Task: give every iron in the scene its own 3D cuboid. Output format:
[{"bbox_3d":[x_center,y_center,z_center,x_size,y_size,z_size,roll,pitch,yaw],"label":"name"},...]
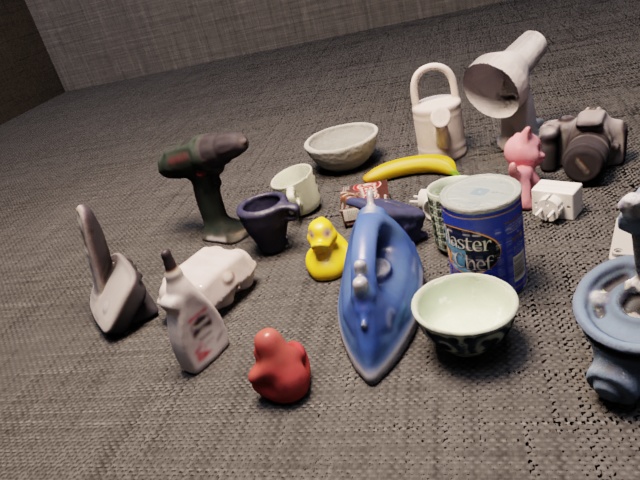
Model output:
[{"bbox_3d":[0.068,0.045,0.743,0.118,0.142,0.258,-7,29,14],"label":"iron"}]

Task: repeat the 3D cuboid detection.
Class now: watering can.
[{"bbox_3d":[0.241,-0.260,1.163,0.101,0.194,0.172,-20,28,-9],"label":"watering can"}]

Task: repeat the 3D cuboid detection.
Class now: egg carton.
[{"bbox_3d":[-0.174,0.067,0.895,0.107,0.069,0.150,7,35,34],"label":"egg carton"}]

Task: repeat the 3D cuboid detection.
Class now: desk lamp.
[{"bbox_3d":[0.383,-0.282,1.115,0.204,0.214,0.117,-33,33,-30],"label":"desk lamp"}]

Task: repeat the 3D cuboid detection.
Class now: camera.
[{"bbox_3d":[0.445,-0.164,0.988,0.142,0.101,0.137,4,33,32],"label":"camera"}]

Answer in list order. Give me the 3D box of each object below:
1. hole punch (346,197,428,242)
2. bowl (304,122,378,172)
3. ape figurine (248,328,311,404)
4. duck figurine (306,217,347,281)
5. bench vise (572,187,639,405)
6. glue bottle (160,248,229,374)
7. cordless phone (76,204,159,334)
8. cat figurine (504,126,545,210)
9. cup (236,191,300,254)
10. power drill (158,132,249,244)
[{"bbox_3d":[0.108,-0.039,0.931,0.101,0.091,0.108,-28,31,-24],"label":"hole punch"},{"bbox_3d":[0.053,-0.197,1.265,0.167,0.075,0.167,-11,28,6],"label":"bowl"},{"bbox_3d":[-0.051,0.142,0.676,0.078,0.092,0.076,-23,29,-14],"label":"ape figurine"},{"bbox_3d":[0.008,0.003,0.908,0.077,0.086,0.104,-7,29,15],"label":"duck figurine"},{"bbox_3d":[0.324,0.026,0.571,0.121,0.220,0.208,6,34,33],"label":"bench vise"},{"bbox_3d":[-0.174,0.087,0.748,0.037,0.173,0.078,5,34,33],"label":"glue bottle"},{"bbox_3d":[-0.336,0.043,0.894,0.094,0.185,0.147,-29,31,-25],"label":"cordless phone"},{"bbox_3d":[0.337,-0.129,0.959,0.067,0.118,0.128,5,34,32],"label":"cat figurine"},{"bbox_3d":[-0.078,-0.025,0.992,0.117,0.095,0.092,2,32,28],"label":"cup"},{"bbox_3d":[-0.196,-0.101,1.065,0.228,0.209,0.076,6,34,34],"label":"power drill"}]
